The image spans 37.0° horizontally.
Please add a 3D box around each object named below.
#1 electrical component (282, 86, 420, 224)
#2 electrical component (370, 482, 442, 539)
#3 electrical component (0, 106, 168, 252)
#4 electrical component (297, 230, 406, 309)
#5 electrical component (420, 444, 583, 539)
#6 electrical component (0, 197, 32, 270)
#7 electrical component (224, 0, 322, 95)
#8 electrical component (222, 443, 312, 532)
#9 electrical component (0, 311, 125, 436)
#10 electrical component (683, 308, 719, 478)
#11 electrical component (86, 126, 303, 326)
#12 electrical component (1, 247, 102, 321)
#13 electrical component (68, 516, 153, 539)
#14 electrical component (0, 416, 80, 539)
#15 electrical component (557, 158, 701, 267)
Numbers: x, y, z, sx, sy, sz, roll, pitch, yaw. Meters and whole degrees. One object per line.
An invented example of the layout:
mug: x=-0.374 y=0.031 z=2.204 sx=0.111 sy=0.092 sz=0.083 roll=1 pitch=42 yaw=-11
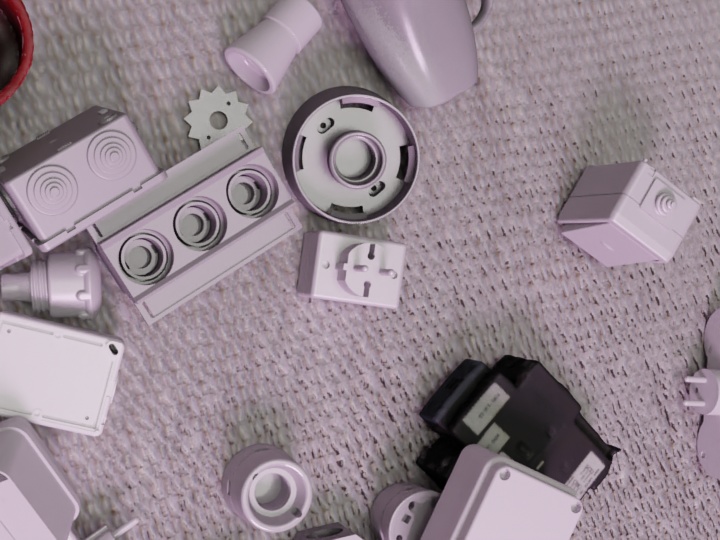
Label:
electrical component: x=-0.005 y=-0.081 z=0.765 sx=0.099 sy=0.064 sz=0.099 roll=-2 pitch=100 yaw=-9
electrical component: x=0.038 y=0.182 z=0.778 sx=0.055 sy=0.047 sz=0.055 roll=0 pitch=90 yaw=-20
electrical component: x=-0.180 y=-0.061 z=0.672 sx=0.100 sy=0.100 sz=0.048 roll=-34 pitch=114 yaw=-16
electrical component: x=0.000 y=0.000 z=0.747 sx=0.066 sy=0.077 sz=0.047 roll=8 pitch=88 yaw=-20
electrical component: x=0.091 y=0.186 z=0.733 sx=0.078 sy=0.057 sz=0.113 roll=27 pitch=86 yaw=-17
electrical component: x=-0.251 y=-0.031 z=0.646 sx=0.048 sy=0.100 sz=0.099 roll=-35 pitch=102 yaw=-29
electrical component: x=-0.057 y=-0.160 z=0.745 sx=0.044 sy=0.044 sz=0.065 roll=43 pitch=72 yaw=-15
electrical component: x=-0.063 y=0.151 z=0.741 sx=0.055 sy=0.047 sz=0.055 roll=0 pitch=90 yaw=-20
electrical component: x=-0.204 y=0.063 z=0.686 sx=0.096 sy=0.061 sz=0.061 roll=15 pitch=86 yaw=-12
electrical component: x=0.292 y=0.099 z=0.866 sx=0.074 sy=0.052 sz=0.138 roll=5 pitch=89 yaw=-20
electrical component: x=-0.112 y=-0.030 z=0.714 sx=0.121 sy=0.063 sz=0.078 roll=-34 pitch=101 yaw=-17
electrical component: x=-0.199 y=0.010 z=0.694 sx=0.062 sy=0.048 sz=0.048 roll=-3 pitch=91 yaw=-13
electrical component: x=-0.172 y=0.192 z=0.702 sx=0.076 sy=0.047 sz=0.083 roll=-34 pitch=101 yaw=-16
electrical component: x=-0.236 y=0.147 z=0.646 sx=0.113 sy=0.057 sz=0.078 roll=-23 pitch=115 yaw=8
electrical component: x=0.203 y=-0.040 z=0.809 sx=0.062 sy=0.096 sz=0.061 roll=34 pitch=80 yaw=-17
